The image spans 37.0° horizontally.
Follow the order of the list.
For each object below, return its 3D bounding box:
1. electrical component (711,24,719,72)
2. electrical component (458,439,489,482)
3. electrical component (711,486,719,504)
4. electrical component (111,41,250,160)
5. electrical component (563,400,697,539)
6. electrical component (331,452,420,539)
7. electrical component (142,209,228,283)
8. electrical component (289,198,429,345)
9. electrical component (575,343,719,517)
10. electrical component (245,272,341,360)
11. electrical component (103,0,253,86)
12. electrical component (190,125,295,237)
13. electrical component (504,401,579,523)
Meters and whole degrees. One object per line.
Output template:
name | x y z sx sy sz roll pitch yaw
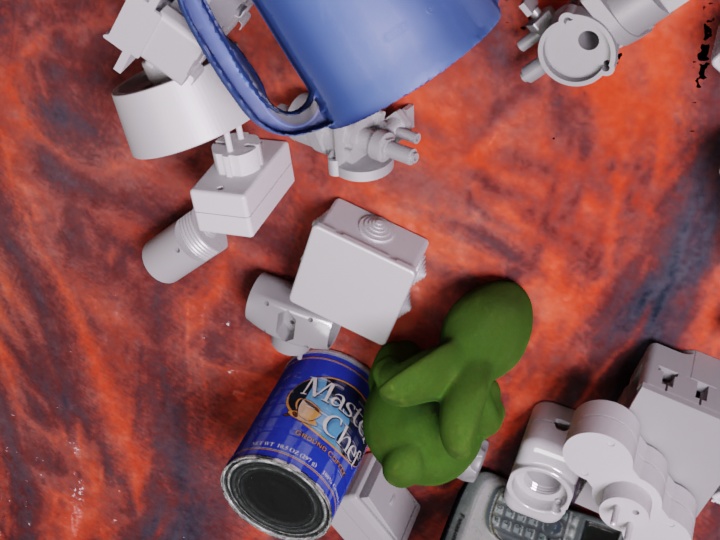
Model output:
electrical component | 0.261 -0.141 0.624 0.062 0.061 0.096 38 133 -8
electrical component | 0.081 0.160 0.963 0.062 0.043 0.043 21 132 11
electrical component | 0.325 0.163 0.842 0.062 0.061 0.096 36 140 -5
electrical component | -0.129 -0.132 0.788 0.108 0.108 0.060 -8 116 30
electrical component | 0.201 0.171 0.807 0.052 0.073 0.138 -24 112 37
electrical component | 0.015 0.232 1.038 0.061 0.061 0.096 -23 114 37
electrical component | -0.146 -0.024 0.923 0.081 0.043 0.043 -29 110 39
electrical component | 0.000 0.000 0.869 0.100 0.048 0.099 26 133 5
electrical component | 0.243 0.137 0.855 0.089 0.061 0.150 23 132 8
electrical component | -0.058 0.048 0.938 0.077 0.043 0.079 20 133 10
electrical component | -0.110 -0.181 0.726 0.063 0.121 0.078 36 133 -8
electrical component | -0.092 -0.080 0.824 0.047 0.083 0.075 7 129 20
electrical component | 0.160 0.168 0.920 0.054 0.059 0.095 19 132 11
